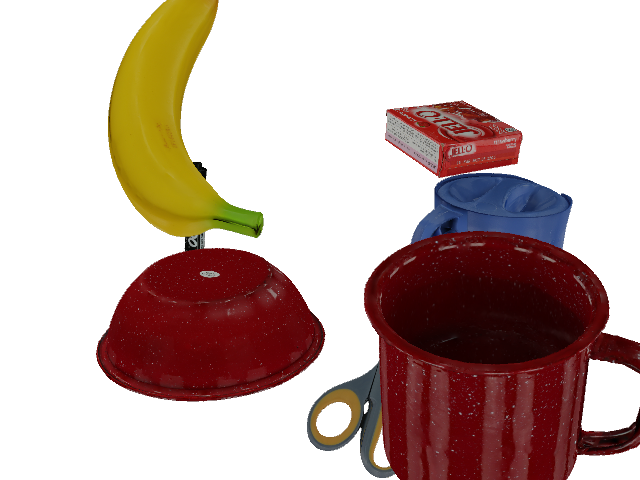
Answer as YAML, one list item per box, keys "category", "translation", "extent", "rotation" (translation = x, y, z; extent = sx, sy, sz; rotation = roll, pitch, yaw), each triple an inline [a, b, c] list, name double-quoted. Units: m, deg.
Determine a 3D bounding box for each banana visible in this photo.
- category: "banana"
  translation: [-0.078, -0.068, 0.563]
  extent: [0.069, 0.198, 0.037]
  rotation: [-4, -40, -11]

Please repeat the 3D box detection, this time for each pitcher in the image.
- category: "pitcher"
  translation: [0.163, 0.062, 1.074]
  extent: [0.149, 0.243, 0.145]
  rotation: [6, 21, 7]

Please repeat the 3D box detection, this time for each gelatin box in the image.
- category: "gelatin box"
  translation: [0.104, -0.082, 0.842]
  extent: [0.073, 0.030, 0.089]
  rotation: [-10, 27, -23]

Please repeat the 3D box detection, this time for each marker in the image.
- category: "marker"
  translation: [-0.117, -0.013, 0.993]
  extent: [0.020, 0.121, 0.020]
  rotation: [3, 14, -1]

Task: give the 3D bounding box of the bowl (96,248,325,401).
- category: "bowl"
  translation: [-0.078, 0.048, 0.746]
  extent: [0.162, 0.055, 0.162]
  rotation: [-2, 23, 0]

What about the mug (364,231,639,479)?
- category: "mug"
  translation: [0.077, 0.056, 0.427]
  extent: [0.117, 0.081, 0.093]
  rotation: [7, 34, 16]

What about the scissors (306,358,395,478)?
- category: "scissors"
  translation: [0.041, 0.104, 0.899]
  extent: [0.096, 0.201, 0.016]
  rotation: [3, -36, 2]
